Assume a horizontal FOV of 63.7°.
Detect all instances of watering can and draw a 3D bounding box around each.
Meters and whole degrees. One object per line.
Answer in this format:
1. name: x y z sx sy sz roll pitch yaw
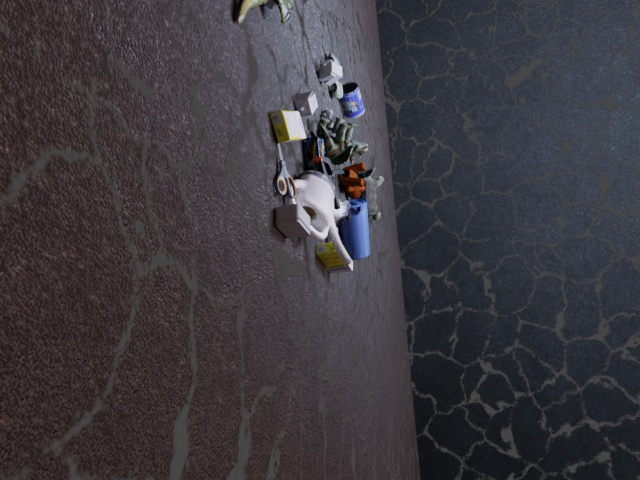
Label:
1. watering can: 0.005 -0.084 1.678 0.342 0.103 0.230 45 39 -34

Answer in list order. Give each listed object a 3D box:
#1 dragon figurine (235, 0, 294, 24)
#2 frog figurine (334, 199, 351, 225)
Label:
1. dragon figurine: -0.131 -0.730 1.484 0.240 0.122 0.415 38 64 -59
2. frog figurine: 0.027 -0.134 1.892 0.158 0.121 0.141 35 48 -19
